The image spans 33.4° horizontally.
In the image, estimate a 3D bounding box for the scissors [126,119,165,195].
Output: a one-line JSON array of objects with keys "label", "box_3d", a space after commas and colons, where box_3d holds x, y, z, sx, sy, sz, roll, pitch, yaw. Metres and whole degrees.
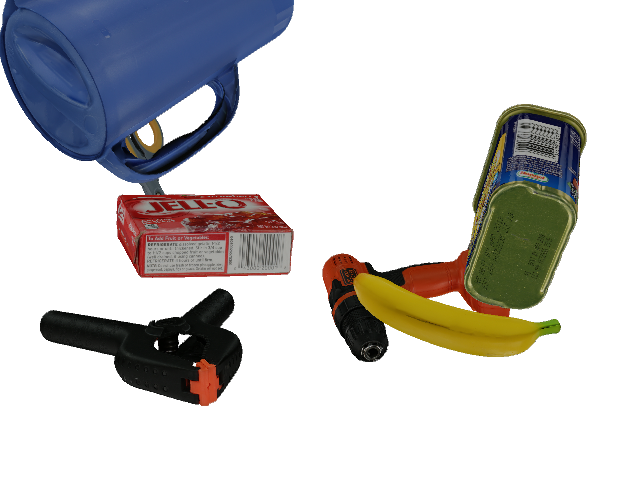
[{"label": "scissors", "box_3d": [-0.182, -0.067, 1.217, 0.016, 0.201, 0.096, -21, 21, 42]}]

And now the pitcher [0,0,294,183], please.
[{"label": "pitcher", "box_3d": [-0.132, -0.168, 0.907, 0.145, 0.149, 0.242, 29, 49, 31]}]

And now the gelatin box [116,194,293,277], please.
[{"label": "gelatin box", "box_3d": [-0.068, -0.005, 0.613, 0.089, 0.030, 0.073, -1, 18, -19]}]

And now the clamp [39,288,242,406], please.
[{"label": "clamp", "box_3d": [-0.110, 0.077, 0.827, 0.164, 0.036, 0.210, -10, 15, -29]}]

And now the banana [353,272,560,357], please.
[{"label": "banana", "box_3d": [0.103, 0.067, 0.927, 0.198, 0.037, 0.069, 15, 14, 29]}]

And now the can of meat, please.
[{"label": "can of meat", "box_3d": [0.127, -0.019, 0.666, 0.057, 0.102, 0.084, 15, 41, 4]}]

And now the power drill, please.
[{"label": "power drill", "box_3d": [0.103, 0.063, 1.141, 0.187, 0.057, 0.184, -5, 29, -8]}]
